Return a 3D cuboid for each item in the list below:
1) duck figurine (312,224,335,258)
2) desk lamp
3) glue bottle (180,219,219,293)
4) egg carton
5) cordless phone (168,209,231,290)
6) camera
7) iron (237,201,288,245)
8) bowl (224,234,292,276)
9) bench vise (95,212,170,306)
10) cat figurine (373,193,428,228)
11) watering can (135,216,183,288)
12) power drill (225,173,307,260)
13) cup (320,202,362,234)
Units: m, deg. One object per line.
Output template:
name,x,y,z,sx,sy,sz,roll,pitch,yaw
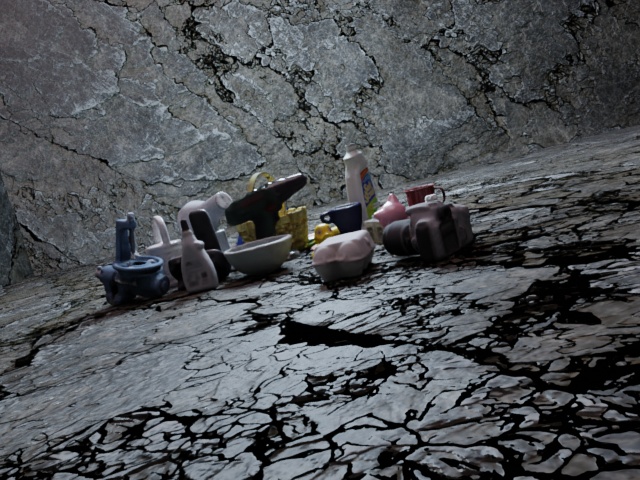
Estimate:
duck figurine,0.012,0.005,1.304,0.077,0.086,0.104,-16,7,-12
desk lamp,-0.289,-0.022,1.607,0.202,0.213,0.118,-8,10,42
glue bottle,-0.295,0.035,1.338,0.078,0.173,0.037,-13,7,13
egg carton,0.049,0.029,1.104,0.107,0.069,0.150,-12,7,16
cordless phone,-0.313,0.021,1.432,0.147,0.185,0.094,-13,7,10
camera,0.194,-0.021,1.073,0.136,0.101,0.143,-8,10,43
iron,-0.176,-0.035,1.777,0.118,0.141,0.259,-7,10,46
bowl,-0.141,0.042,1.367,0.167,0.075,0.167,-14,7,2
bench vise,-0.491,0.050,1.424,0.207,0.220,0.121,-13,7,9
cat figurine,0.179,-0.044,1.215,0.128,0.118,0.067,-14,7,1
watering can,-0.427,0.031,1.551,0.100,0.194,0.173,-8,9,41
power drill,-0.122,-0.048,1.487,0.229,0.208,0.075,-14,7,1
cup,0.064,-0.044,1.542,0.118,0.095,0.091,-15,7,-5
